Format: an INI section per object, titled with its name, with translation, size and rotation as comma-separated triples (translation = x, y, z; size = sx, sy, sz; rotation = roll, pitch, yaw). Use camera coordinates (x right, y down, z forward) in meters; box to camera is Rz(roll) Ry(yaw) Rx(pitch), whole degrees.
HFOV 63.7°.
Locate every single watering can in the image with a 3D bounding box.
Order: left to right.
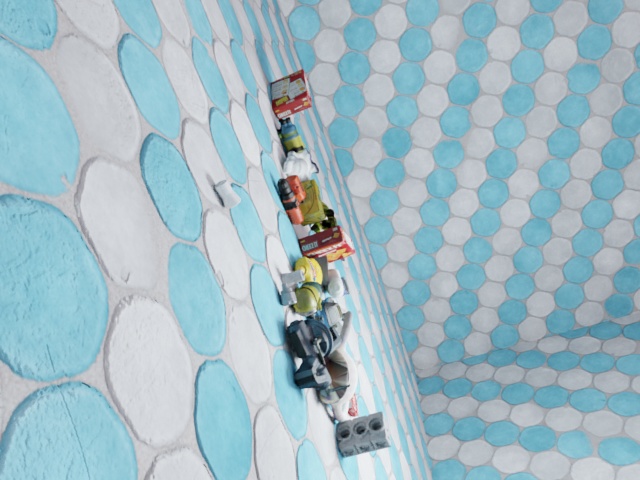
[watering can]
translation = 0.061, 0.384, 1.608
size = 0.221, 0.104, 0.353
rotation = 50, 41, -66

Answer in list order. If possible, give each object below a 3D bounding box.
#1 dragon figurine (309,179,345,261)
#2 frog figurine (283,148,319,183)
[dragon figurine]
translation = 0.007, -0.113, 2.239
size = 0.248, 0.122, 0.402
rotation = -106, 173, -58
[frog figurine]
translation = -0.099, -0.287, 2.066
size = 0.162, 0.123, 0.135
rotation = -32, 117, -42
